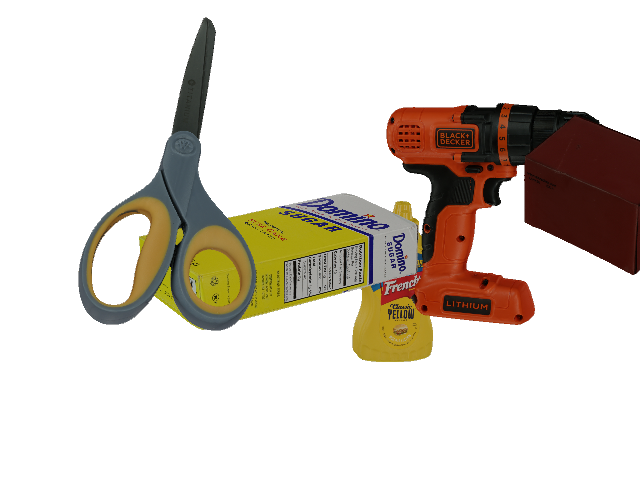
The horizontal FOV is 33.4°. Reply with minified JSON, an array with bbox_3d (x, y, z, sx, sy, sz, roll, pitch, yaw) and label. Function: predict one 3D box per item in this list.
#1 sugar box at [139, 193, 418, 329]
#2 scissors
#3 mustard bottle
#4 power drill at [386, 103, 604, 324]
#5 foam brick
[{"bbox_3d":[-0.028,0.010,0.750,0.175,0.048,0.093,-16,26,-30],"label":"sugar box"},{"bbox_3d":[-0.059,-0.033,0.568,0.096,0.201,0.016,25,-33,-1],"label":"scissors"},{"bbox_3d":[0.092,0.048,1.279,0.096,0.192,0.058,0,14,-13],"label":"mustard bottle"},{"bbox_3d":[0.149,-0.025,0.921,0.185,0.188,0.057,4,14,24],"label":"power drill"},{"bbox_3d":[0.162,-0.028,0.612,0.051,0.053,0.078,-36,48,-27],"label":"foam brick"}]
